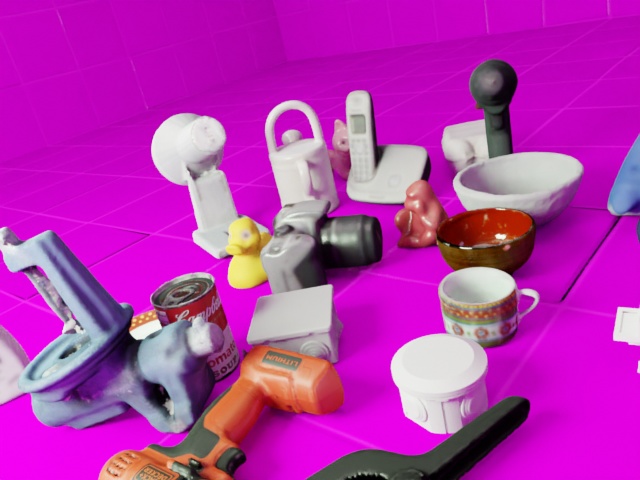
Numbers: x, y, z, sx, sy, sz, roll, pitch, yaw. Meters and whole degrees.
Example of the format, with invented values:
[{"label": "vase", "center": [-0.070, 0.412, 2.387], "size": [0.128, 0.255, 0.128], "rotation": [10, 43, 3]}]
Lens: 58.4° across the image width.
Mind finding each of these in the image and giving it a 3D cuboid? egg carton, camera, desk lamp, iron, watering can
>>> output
[{"label": "egg carton", "center": [0.274, -0.166, 1.025], "size": [0.107, 0.069, 0.150], "rotation": [-9, 24, 11]}, {"label": "camera", "center": [0.007, 0.003, 0.748], "size": [0.136, 0.101, 0.143], "rotation": [-6, 25, 18]}, {"label": "desk lamp", "center": [-0.183, -0.103, 0.945], "size": [0.118, 0.214, 0.202], "rotation": [-25, 26, -24]}, {"label": "iron", "center": [0.448, -0.124, 0.745], "size": [0.118, 0.142, 0.259], "rotation": [2, 28, 32]}, {"label": "watering can", "center": [-0.038, -0.141, 0.979], "size": [0.101, 0.194, 0.172], "rotation": [-24, 26, -23]}]

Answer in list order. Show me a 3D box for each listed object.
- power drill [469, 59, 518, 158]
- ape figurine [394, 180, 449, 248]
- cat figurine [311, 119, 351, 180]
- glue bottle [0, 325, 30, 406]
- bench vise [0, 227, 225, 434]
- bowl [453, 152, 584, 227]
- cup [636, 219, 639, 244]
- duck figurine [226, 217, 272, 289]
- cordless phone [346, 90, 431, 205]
[{"label": "power drill", "center": [0.269, -0.172, 0.865], "size": [0.075, 0.209, 0.230], "rotation": [-6, 25, 18]}, {"label": "ape figurine", "center": [0.138, -0.038, 0.779], "size": [0.076, 0.092, 0.077], "rotation": [-18, 24, -11]}, {"label": "cat figurine", "center": [0.038, -0.181, 1.125], "size": [0.127, 0.118, 0.067], "rotation": [-3, 26, 23]}, {"label": "glue bottle", "center": [-0.384, 0.106, 0.632], "size": [0.078, 0.173, 0.037], "rotation": [-25, 26, -24]}, {"label": "bench vise", "center": [-0.199, 0.076, 0.542], "size": [0.207, 0.220, 0.121], "rotation": [-15, 23, -3]}, {"label": "bowl", "center": [0.269, -0.059, 0.779], "size": [0.167, 0.075, 0.167], "rotation": [-11, 23, 5]}, {"label": "cup", "center": [0.345, 0.017, 0.541], "size": [0.091, 0.095, 0.118], "rotation": [-9, 24, 9]}, {"label": "duck figurine", "center": [-0.099, 0.008, 0.810], "size": [0.077, 0.086, 0.105], "rotation": [-2, 26, 25]}, {"label": "cordless phone", "center": [0.104, -0.152, 0.939], "size": [0.147, 0.185, 0.094], "rotation": [7, 31, 39]}]
